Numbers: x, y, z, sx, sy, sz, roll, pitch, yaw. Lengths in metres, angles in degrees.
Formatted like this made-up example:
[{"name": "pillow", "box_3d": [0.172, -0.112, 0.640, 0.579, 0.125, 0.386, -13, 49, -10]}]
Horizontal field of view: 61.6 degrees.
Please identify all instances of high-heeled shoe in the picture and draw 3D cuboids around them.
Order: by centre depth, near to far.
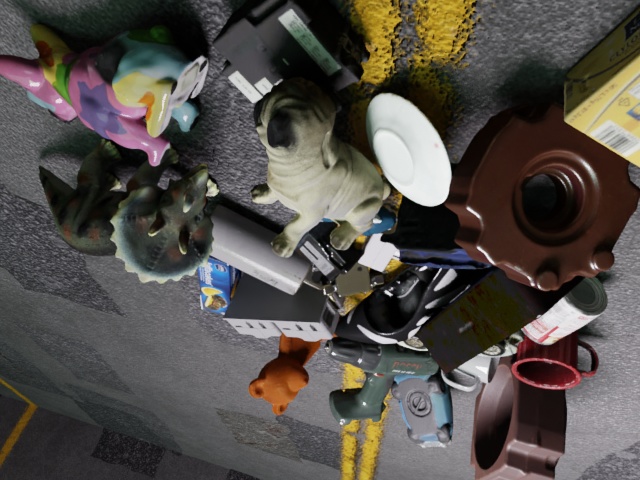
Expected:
[{"name": "high-heeled shoe", "box_3d": [0.106, 0.087, 0.778, 0.249, 0.086, 0.145, -26, 150, 18]}]

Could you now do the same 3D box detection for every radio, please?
[{"name": "radio", "box_3d": [0.225, 0.077, 0.673, 0.073, 0.131, 0.229, 53, 150, 14]}]

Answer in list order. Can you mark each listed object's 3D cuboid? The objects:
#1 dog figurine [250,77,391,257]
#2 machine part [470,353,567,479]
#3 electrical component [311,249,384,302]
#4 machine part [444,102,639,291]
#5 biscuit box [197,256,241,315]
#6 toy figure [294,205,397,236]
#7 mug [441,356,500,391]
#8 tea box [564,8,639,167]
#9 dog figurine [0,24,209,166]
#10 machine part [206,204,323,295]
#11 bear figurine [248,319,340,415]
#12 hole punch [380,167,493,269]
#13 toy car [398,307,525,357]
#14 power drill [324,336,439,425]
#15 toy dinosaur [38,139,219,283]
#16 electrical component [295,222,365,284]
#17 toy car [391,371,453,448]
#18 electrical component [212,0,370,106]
[{"name": "dog figurine", "box_3d": [0.015, -0.084, 0.553, 0.121, 0.172, 0.190, 55, 151, 22]}, {"name": "machine part", "box_3d": [0.326, 0.302, 0.891, 0.087, 0.201, 0.200, 14, 145, 2]}, {"name": "electrical component", "box_3d": [0.043, 0.054, 0.810, 0.102, 0.045, 0.078, -17, 99, -2]}, {"name": "machine part", "box_3d": [0.212, -0.041, 0.512, 0.179, 0.179, 0.056, 27, -177, -9]}, {"name": "biscuit box", "box_3d": [-0.174, 0.061, 0.940, 0.059, 0.063, 0.202, 17, 146, 3]}, {"name": "toy figure", "box_3d": [0.023, -0.043, 0.685, 0.155, 0.064, 0.057, 25, 143, 13]}, {"name": "mug", "box_3d": [0.230, 0.188, 0.876, 0.107, 0.109, 0.080, 15, 154, 32]}, {"name": "tea box", "box_3d": [0.287, -0.142, 0.414, 0.098, 0.068, 0.169, 28, 144, -12]}, {"name": "dog figurine", "box_3d": [-0.249, -0.187, 0.600, 0.219, 0.108, 0.191, 26, 146, -4]}, {"name": "machine part", "box_3d": [-0.100, 0.016, 0.824, 0.243, 0.079, 0.079, 28, 145, -10]}, {"name": "bear figurine", "box_3d": [-0.034, 0.204, 0.947, 0.132, 0.196, 0.120, -8, 134, 34]}, {"name": "hole punch", "box_3d": [0.153, -0.015, 0.627, 0.142, 0.116, 0.092, 5, 151, 23]}, {"name": "toy car", "box_3d": [0.211, 0.138, 0.835, 0.202, 0.073, 0.056, 0, 140, 28]}, {"name": "power drill", "box_3d": [0.084, 0.241, 0.959, 0.232, 0.086, 0.207, 4, 125, -24]}, {"name": "toy dinosaur", "box_3d": [-0.288, -0.038, 0.749, 0.405, 0.192, 0.131, -1, 138, 27]}, {"name": "electrical component", "box_3d": [-0.002, -0.002, 0.739, 0.119, 0.048, 0.075, 47, 153, -3]}, {"name": "toy car", "box_3d": [0.215, 0.312, 1.044, 0.109, 0.161, 0.103, -23, 172, 37]}, {"name": "electrical component", "box_3d": [-0.035, -0.185, 0.532, 0.134, 0.058, 0.114, -16, 130, 41]}]
